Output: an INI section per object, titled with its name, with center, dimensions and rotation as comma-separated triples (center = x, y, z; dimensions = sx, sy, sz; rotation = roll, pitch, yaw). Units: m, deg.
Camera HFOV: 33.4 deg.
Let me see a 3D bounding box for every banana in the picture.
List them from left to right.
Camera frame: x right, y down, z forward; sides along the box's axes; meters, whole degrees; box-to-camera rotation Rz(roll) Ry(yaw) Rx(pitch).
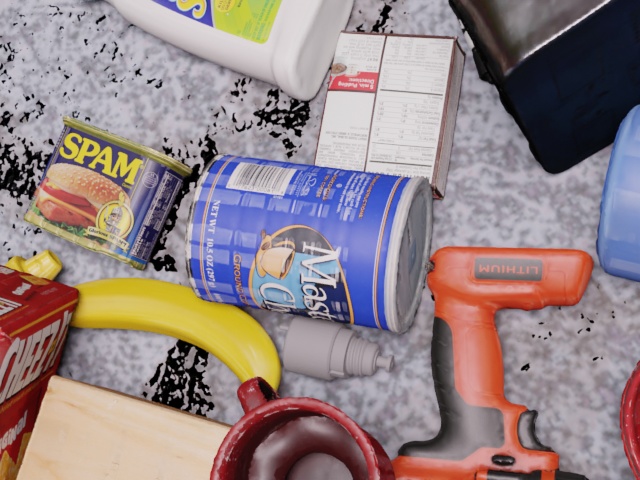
[banana]
center = -0.101, 0.062, 0.747
dimensions = 0.198, 0.037, 0.069
rotation = 22, 51, 21

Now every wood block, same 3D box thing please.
[wood block]
center = -0.081, 0.161, 0.698
dimensions = 0.206, 0.090, 0.090
rotation = 13, 80, 19

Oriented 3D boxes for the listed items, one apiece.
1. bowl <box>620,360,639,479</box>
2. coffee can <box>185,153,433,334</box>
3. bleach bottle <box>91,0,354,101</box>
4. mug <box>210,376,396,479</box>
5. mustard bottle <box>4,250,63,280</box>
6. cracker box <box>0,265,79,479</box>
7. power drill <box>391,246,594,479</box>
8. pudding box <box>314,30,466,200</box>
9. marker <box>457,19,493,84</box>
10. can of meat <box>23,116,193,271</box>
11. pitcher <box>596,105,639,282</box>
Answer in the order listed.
[bowl]
center = 0.248, 0.096, 0.572
dimensions = 0.162, 0.055, 0.162
rotation = 0, 50, 0
[coffee can]
center = -0.005, 0.001, 0.707
dimensions = 0.140, 0.102, 0.103
rotation = 8, 79, 16
[bleach bottle]
center = -0.105, -0.187, 0.806
dimensions = 0.251, 0.068, 0.102
rotation = 19, 81, 22
[mug]
center = -0.010, 0.128, 0.593
dimensions = 0.093, 0.081, 0.117
rotation = -36, 70, 4
[mustard bottle]
center = -0.267, 0.075, 0.789
dimensions = 0.191, 0.058, 0.096
rotation = -40, 76, 3
[cracker box]
center = -0.228, 0.134, 0.681
dimensions = 0.072, 0.164, 0.214
rotation = 16, 96, 1
[power drill]
center = 0.130, 0.100, 0.670
dimensions = 0.184, 0.057, 0.187
rotation = 3, 76, 11
[pudding box]
center = 0.049, -0.088, 0.749
dimensions = 0.090, 0.039, 0.113
rotation = 7, 81, 17
[marker]
center = 0.105, -0.165, 0.762
dimensions = 0.020, 0.020, 0.121
rotation = -21, 72, 10
[can of meat]
center = -0.158, -0.034, 0.786
dimensions = 0.102, 0.057, 0.084
rotation = 22, 86, 20
[pitcher]
center = 0.292, -0.020, 0.612
dimensions = 0.243, 0.145, 0.149
rotation = 12, 79, 21
